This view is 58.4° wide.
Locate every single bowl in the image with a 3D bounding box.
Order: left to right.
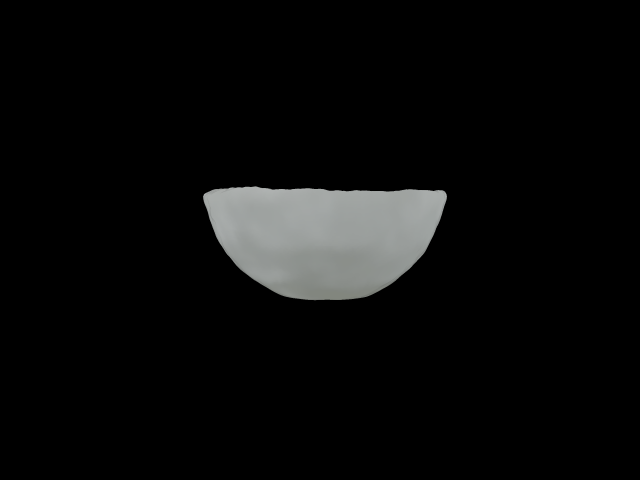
[{"bbox_3d":[0.004,0.001,0.400,0.167,0.075,0.167,0,4,0],"label":"bowl"}]
